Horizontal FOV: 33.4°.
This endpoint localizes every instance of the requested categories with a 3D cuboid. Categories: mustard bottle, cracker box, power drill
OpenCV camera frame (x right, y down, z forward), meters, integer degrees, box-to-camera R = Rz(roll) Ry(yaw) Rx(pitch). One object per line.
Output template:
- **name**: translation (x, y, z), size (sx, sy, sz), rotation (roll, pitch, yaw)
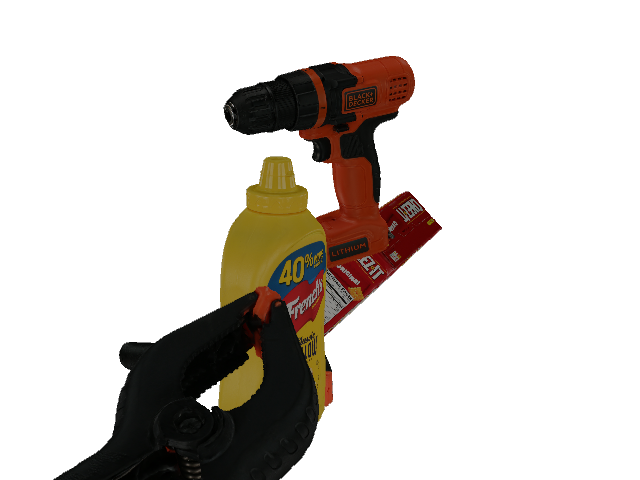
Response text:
- **mustard bottle**: translation (-0.031, 0.038, 0.725), size (0.058, 0.192, 0.096), rotation (10, 17, 30)
- **cracker box**: translation (0.025, 0.047, 1.259), size (0.214, 0.072, 0.164), rotation (-44, -4, 30)
- **power drill**: translation (0.001, -0.066, 0.959), size (0.184, 0.188, 0.057), rotation (-15, 33, -26)

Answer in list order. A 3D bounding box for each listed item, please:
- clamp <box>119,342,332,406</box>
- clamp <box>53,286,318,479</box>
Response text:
- **clamp**: translation (-0.056, 0.102, 0.963), size (0.210, 0.036, 0.164), rotation (11, 22, 41)
- **clamp**: translation (-0.041, 0.087, 0.398), size (0.120, 0.039, 0.171), rotation (24, 49, 17)
